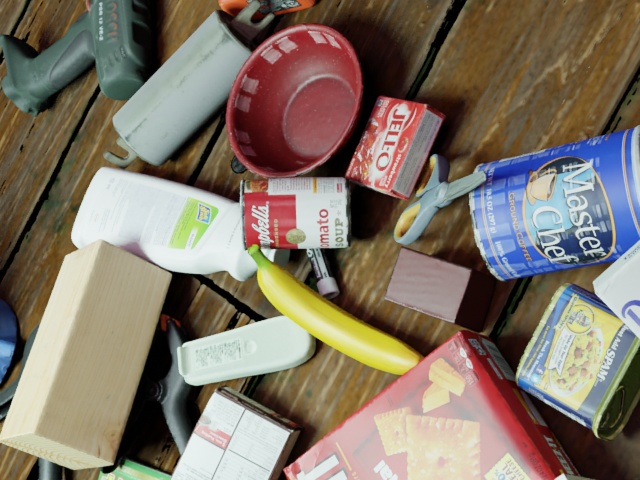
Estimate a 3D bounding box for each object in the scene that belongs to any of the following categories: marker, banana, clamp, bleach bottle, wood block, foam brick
[{"bbox_3d":[-0.007,0.001,1.046,0.020,0.020,0.121,-30,63,23],"label":"marker"},{"bbox_3d":[0.012,0.076,0.982,0.198,0.069,0.037,32,78,17],"label":"banana"},{"bbox_3d":[-0.315,0.159,1.193,0.165,0.036,0.210,16,84,35],"label":"clamp"},{"bbox_3d":[-0.141,-0.005,1.110,0.251,0.068,0.102,16,84,33],"label":"bleach bottle"},{"bbox_3d":[-0.155,0.164,1.087,0.120,0.039,0.171,8,78,20],"label":"clamp"},{"bbox_3d":[-0.234,0.116,1.075,0.090,0.090,0.206,-20,48,49],"label":"wood block"},{"bbox_3d":[0.106,0.043,0.940,0.078,0.052,0.051,19,88,35],"label":"foam brick"}]

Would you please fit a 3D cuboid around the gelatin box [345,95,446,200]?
[{"bbox_3d":[0.069,-0.088,1.002,0.073,0.030,0.089,22,89,53],"label":"gelatin box"}]

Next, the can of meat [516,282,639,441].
[{"bbox_3d":[0.216,0.095,0.852,0.084,0.057,0.102,29,93,37],"label":"can of meat"}]

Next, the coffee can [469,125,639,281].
[{"bbox_3d":[0.206,-0.028,0.864,0.141,0.102,0.103,-12,71,30],"label":"coffee can"}]

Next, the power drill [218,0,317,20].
[{"bbox_3d":[-0.063,-0.335,1.151,0.185,0.057,0.187,-6,74,32],"label":"power drill"}]

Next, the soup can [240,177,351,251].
[{"bbox_3d":[-0.022,-0.025,1.009,0.102,0.068,0.068,-1,74,1],"label":"soup can"}]

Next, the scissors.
[{"bbox_3d":[0.110,-0.053,0.915,0.202,0.016,0.096,132,160,-63],"label":"scissors"}]

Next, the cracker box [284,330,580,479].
[{"bbox_3d":[0.092,0.203,0.894,0.214,0.072,0.164,-41,58,18],"label":"cracker box"}]

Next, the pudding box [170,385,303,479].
[{"bbox_3d":[-0.082,0.208,1.011,0.090,0.039,0.113,26,94,13],"label":"pudding box"}]

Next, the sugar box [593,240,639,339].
[{"bbox_3d":[0.292,0.067,0.770,0.176,0.048,0.093,45,105,1],"label":"sugar box"}]

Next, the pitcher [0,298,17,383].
[{"bbox_3d":[-0.475,0.094,1.190,0.149,0.242,0.145,-40,55,12],"label":"pitcher"}]

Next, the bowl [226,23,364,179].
[{"bbox_3d":[-0.014,-0.131,1.065,0.162,0.055,0.162,-10,72,31],"label":"bowl"}]
